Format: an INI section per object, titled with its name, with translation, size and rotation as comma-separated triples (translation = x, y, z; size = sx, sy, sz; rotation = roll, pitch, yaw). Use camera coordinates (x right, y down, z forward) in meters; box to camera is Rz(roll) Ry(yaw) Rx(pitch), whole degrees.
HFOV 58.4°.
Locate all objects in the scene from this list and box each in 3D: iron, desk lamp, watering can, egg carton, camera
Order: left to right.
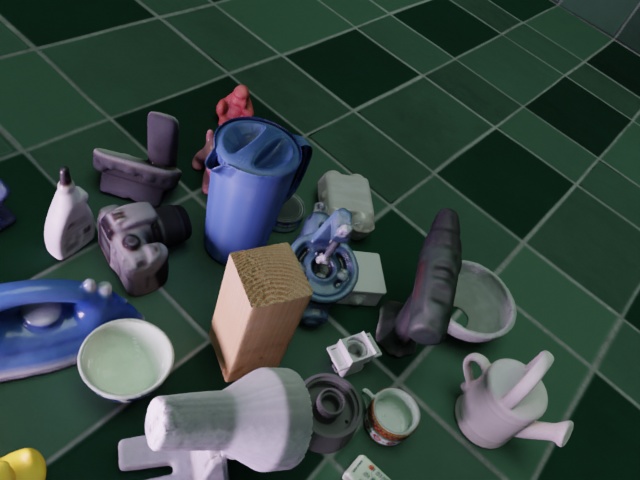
[iron]
translation = -0.364, 0.094, 0.767
size = 0.259, 0.141, 0.118
rotation = -8, 54, -26
[camera]
translation = -0.270, -0.006, 0.917
size = 0.137, 0.101, 0.143
rotation = -20, 60, -33
[desk lamp]
translation = -0.130, 0.240, 0.681
size = 0.204, 0.213, 0.117
rotation = -3, 52, -23
[egg carton]
translation = 0.048, -0.070, 1.114
size = 0.107, 0.069, 0.150
rotation = 6, 49, -16
[watering can]
translation = 0.296, 0.234, 0.860
size = 0.173, 0.194, 0.101
rotation = 27, 47, 4

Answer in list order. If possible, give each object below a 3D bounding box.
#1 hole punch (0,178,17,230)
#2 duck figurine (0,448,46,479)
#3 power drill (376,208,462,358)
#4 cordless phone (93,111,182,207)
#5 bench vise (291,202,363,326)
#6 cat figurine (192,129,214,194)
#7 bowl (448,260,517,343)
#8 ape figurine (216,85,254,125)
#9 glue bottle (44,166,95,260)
[hole punch]
translation = -0.533, -0.057, 0.868
size = 0.108, 0.091, 0.101
rotation = 35, 48, 10
[duck figurine]
translation = -0.362, 0.277, 0.649
size = 0.077, 0.086, 0.105
rotation = 32, 47, 8
[power drill]
translation = 0.163, 0.087, 0.927
size = 0.075, 0.208, 0.229
rotation = 18, 47, -4
[cordless phone]
translation = -0.307, -0.158, 0.976
size = 0.148, 0.185, 0.094
rotation = 12, 48, -10
[bench vise]
translation = -0.002, 0.004, 0.928
size = 0.122, 0.219, 0.207
rotation = -5, 53, -24
[cat figurine]
translation = -0.186, -0.148, 1.060
size = 0.067, 0.117, 0.127
rotation = -12, 56, -29
[bowl]
translation = 0.259, 0.121, 1.026
size = 0.168, 0.074, 0.167
rotation = 11, 48, -12
[ape figurine]
translation = -0.172, -0.284, 1.199
size = 0.077, 0.092, 0.076
rotation = 29, 47, 5
[glue bottle]
translation = -0.378, -0.047, 0.861
size = 0.037, 0.173, 0.078
rotation = 35, 48, 11
